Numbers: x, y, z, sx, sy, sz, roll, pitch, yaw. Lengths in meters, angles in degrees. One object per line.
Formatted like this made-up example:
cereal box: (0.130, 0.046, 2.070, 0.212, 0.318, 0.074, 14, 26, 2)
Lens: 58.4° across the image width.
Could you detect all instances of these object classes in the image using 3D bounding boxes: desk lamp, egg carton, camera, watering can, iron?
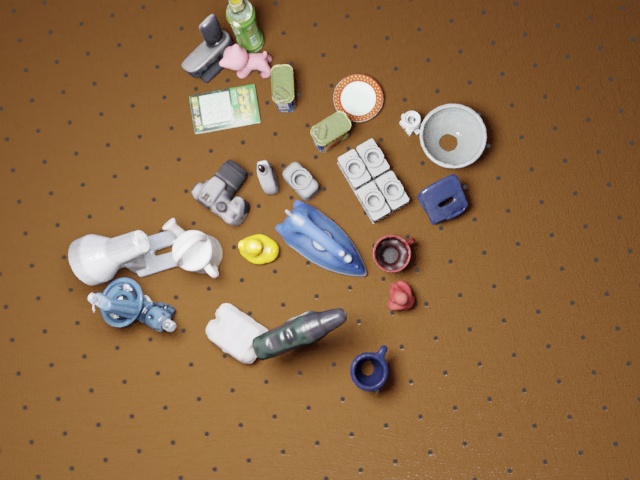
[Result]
desk lamp: (-0.468, 0.031, 1.391, 0.203, 0.213, 0.118, -17, 83, 1)
egg carton: (-0.207, 0.234, 1.430, 0.150, 0.069, 0.107, 32, 86, 5)
camera: (-0.236, -0.127, 1.454, 0.143, 0.101, 0.137, 35, 87, 6)
watering can: (-0.313, 0.023, 1.395, 0.172, 0.194, 0.101, 26, 86, 5)
iron: (0.013, 0.005, 1.409, 0.258, 0.141, 0.119, 36, 87, 6)

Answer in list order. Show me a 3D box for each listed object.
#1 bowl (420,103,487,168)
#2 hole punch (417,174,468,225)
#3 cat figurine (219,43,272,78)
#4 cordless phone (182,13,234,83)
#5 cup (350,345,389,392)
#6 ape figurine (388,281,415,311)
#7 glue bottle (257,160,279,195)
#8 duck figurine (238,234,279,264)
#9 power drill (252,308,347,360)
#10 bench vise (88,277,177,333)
bowl: (0.333, -0.256, 1.456, 0.167, 0.075, 0.167, 0, 84, 3)
hole punch: (0.311, -0.100, 1.432, 0.108, 0.091, 0.101, -28, 83, 0)
cat figurine: (-0.193, -0.469, 1.480, 0.127, 0.118, 0.067, -4, 84, 2)
cordless phone: (-0.298, -0.495, 1.454, 0.094, 0.185, 0.147, 43, 87, 6)
cup: (0.126, 0.305, 1.395, 0.091, 0.095, 0.118, 32, 86, 6)
ape figurine: (0.199, 0.142, 1.411, 0.076, 0.092, 0.078, 43, 87, 6)
glue bottle: (-0.135, -0.163, 1.417, 0.037, 0.173, 0.078, -13, 83, 1)
duck figurine: (-0.157, 0.021, 1.442, 0.104, 0.086, 0.077, 10, 84, 4)
power drill: (-0.042, 0.214, 1.355, 0.229, 0.208, 0.075, -24, 83, 0)
bench vise: (-0.447, 0.154, 1.374, 0.207, 0.220, 0.121, 7, 84, 4)
